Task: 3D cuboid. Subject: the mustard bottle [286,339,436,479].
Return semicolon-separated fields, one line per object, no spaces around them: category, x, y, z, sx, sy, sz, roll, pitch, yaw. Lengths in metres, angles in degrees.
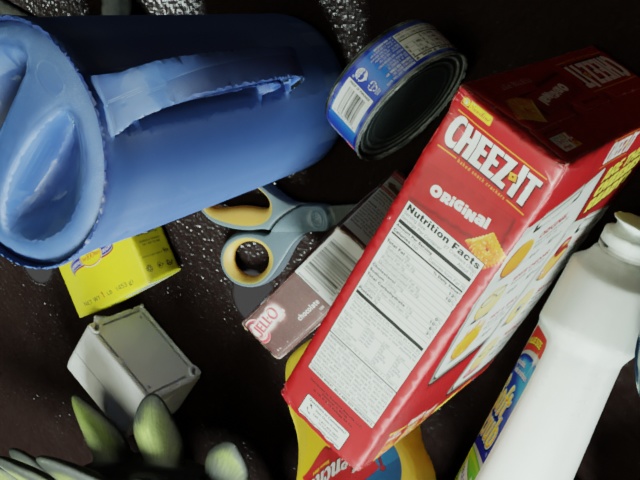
mustard bottle;0.026;0.149;0.673;0.096;0.058;0.191;-24;52;28

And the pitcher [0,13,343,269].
pitcher;-0.083;-0.076;0.633;0.149;0.242;0.145;33;121;25

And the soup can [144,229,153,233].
soup can;-0.174;-0.032;0.776;0.102;0.068;0.068;-8;99;22

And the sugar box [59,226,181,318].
sugar box;-0.185;-0.036;0.849;0.094;0.048;0.176;-25;89;36

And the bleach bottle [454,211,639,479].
bleach bottle;0.134;0.098;0.626;0.068;0.102;0.251;22;111;6

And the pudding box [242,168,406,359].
pudding box;0.011;0.015;0.673;0.039;0.089;0.114;46;128;-2

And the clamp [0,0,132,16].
clamp;-0.172;-0.138;0.793;0.120;0.039;0.171;-19;90;15

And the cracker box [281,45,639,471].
cracker box;0.084;0.006;0.582;0.072;0.163;0.214;41;124;18

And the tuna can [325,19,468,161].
tuna can;0.045;-0.089;0.634;0.034;0.085;0.086;49;127;18

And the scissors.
scissors;-0.005;0.001;0.743;0.202;0.016;0.096;15;115;32
